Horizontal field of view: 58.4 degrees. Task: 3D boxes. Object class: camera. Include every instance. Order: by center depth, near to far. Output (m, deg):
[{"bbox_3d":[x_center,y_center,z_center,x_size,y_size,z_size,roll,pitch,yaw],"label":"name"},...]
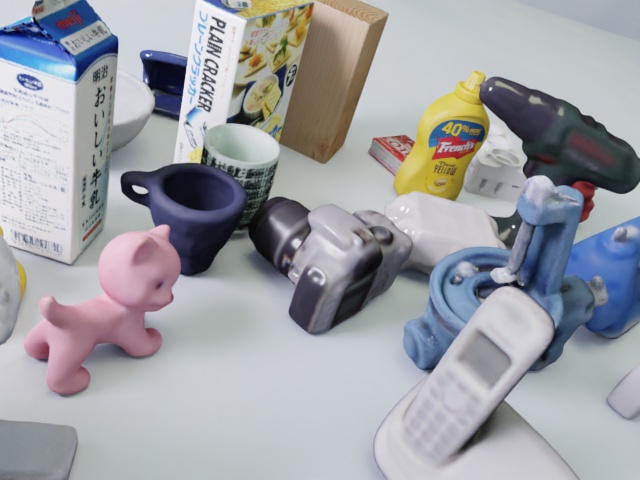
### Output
[{"bbox_3d":[0.005,0.002,0.590,0.136,0.101,0.143,38,40,24],"label":"camera"}]

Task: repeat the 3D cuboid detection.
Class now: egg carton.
[{"bbox_3d":[0.148,0.001,0.686,0.150,0.069,0.107,13,36,-9],"label":"egg carton"}]

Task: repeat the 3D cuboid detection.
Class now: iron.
[{"bbox_3d":[0.383,0.019,0.712,0.259,0.141,0.118,-16,48,-39],"label":"iron"}]

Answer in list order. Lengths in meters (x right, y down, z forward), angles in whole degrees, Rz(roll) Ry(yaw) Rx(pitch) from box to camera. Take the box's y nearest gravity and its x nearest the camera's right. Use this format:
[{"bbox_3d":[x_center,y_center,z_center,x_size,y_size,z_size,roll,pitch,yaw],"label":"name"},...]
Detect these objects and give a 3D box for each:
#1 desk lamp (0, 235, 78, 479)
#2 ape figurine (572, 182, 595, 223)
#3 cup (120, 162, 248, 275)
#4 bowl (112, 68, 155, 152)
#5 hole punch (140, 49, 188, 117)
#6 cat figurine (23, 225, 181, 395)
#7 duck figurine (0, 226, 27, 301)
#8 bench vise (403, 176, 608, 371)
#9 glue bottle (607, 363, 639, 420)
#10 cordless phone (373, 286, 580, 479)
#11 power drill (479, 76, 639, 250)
[{"bbox_3d":[-0.235,0.072,0.288,0.203,0.213,0.118,9,37,-15],"label":"desk lamp"},{"bbox_3d":[0.383,-0.066,0.865,0.078,0.092,0.076,14,36,-8],"label":"ape figurine"},{"bbox_3d":[-0.136,-0.017,0.553,0.118,0.095,0.091,13,36,-8],"label":"cup"},{"bbox_3d":[-0.282,-0.146,0.672,0.167,0.075,0.167,13,36,-9],"label":"bowl"},{"bbox_3d":[-0.200,-0.233,0.810,0.109,0.091,0.101,12,36,-10],"label":"hole punch"},{"bbox_3d":[-0.160,0.040,0.447,0.067,0.118,0.128,37,39,23],"label":"cat figurine"},{"bbox_3d":[-0.278,0.013,0.455,0.078,0.086,0.104,-6,43,-31],"label":"duck figurine"},{"bbox_3d":[0.195,0.029,0.542,0.208,0.220,0.121,-14,47,-38],"label":"bench vise"},{"bbox_3d":[0.352,0.104,0.559,0.078,0.173,0.037,-17,49,-40],"label":"glue bottle"},{"bbox_3d":[0.129,0.135,0.401,0.094,0.185,0.147,-20,51,-41],"label":"cordless phone"},{"bbox_3d":[0.275,-0.081,0.735,0.229,0.208,0.075,16,36,-4],"label":"power drill"}]
